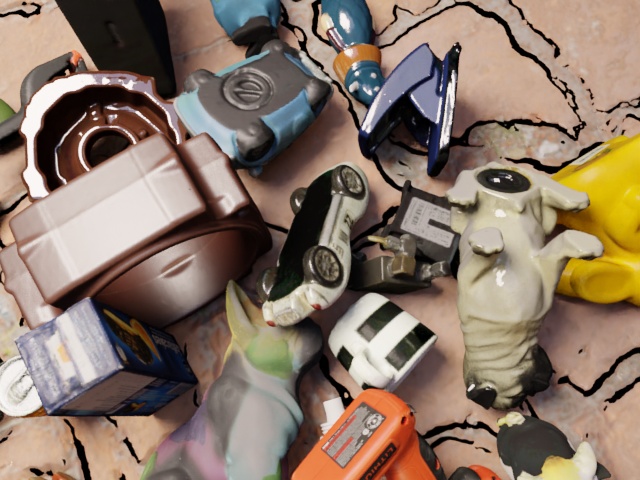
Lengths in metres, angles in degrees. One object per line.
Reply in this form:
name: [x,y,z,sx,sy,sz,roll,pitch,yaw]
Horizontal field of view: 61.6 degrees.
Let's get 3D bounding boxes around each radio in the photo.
radio: [-0.214,-0.257,0.547,0.073,0.229,0.131,-12,71,-5]

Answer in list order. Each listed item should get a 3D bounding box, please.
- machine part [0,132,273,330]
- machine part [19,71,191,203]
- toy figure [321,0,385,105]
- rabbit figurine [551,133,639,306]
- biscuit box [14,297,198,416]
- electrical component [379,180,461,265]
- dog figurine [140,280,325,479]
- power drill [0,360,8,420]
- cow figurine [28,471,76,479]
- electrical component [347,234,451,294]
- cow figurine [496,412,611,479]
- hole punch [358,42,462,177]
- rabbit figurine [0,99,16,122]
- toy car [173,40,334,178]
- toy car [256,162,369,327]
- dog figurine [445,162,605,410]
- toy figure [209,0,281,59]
machine part: [-0.149,0.011,0.480,0.201,0.201,0.087,-32,72,-7]
machine part: [-0.217,-0.088,0.561,0.179,0.056,0.179,1,87,-13]
toy figure: [0.041,-0.219,0.613,0.064,0.057,0.154,-14,79,5]
rabbit figurine: [0.295,-0.001,0.515,0.162,0.122,0.173,-36,95,-4]
biscuit box: [-0.165,0.106,0.454,0.059,0.202,0.063,-32,74,-8]
electrical component: [0.127,-0.004,0.554,0.119,0.047,0.075,26,78,11]
dog figurine: [-0.084,0.152,0.492,0.192,0.108,0.219,-10,70,3]
power drill: [-0.370,0.080,0.536,0.207,0.086,0.232,41,82,9]
cow figurine: [-0.261,0.278,0.476,0.195,0.085,0.127,26,71,8]
electrical component: [0.066,0.025,0.526,0.078,0.102,0.045,5,74,-24]
cow figurine: [0.190,0.189,0.434,0.068,0.167,0.098,-25,76,1]
hole punch: [0.092,-0.133,0.552,0.092,0.142,0.115,10,87,9]
rabbit figurine: [-0.427,-0.113,0.592,0.170,0.121,0.159,-33,69,-26]
toy car: [-0.067,-0.130,0.568,0.162,0.103,0.109,-38,75,-23]
toy car: [-0.001,-0.002,0.508,0.056,0.073,0.202,44,41,-26]
dog figurine: [0.166,0.042,0.506,0.121,0.190,0.172,9,38,11]
toy figure: [-0.090,-0.298,0.630,0.089,0.082,0.180,-17,69,-13]
